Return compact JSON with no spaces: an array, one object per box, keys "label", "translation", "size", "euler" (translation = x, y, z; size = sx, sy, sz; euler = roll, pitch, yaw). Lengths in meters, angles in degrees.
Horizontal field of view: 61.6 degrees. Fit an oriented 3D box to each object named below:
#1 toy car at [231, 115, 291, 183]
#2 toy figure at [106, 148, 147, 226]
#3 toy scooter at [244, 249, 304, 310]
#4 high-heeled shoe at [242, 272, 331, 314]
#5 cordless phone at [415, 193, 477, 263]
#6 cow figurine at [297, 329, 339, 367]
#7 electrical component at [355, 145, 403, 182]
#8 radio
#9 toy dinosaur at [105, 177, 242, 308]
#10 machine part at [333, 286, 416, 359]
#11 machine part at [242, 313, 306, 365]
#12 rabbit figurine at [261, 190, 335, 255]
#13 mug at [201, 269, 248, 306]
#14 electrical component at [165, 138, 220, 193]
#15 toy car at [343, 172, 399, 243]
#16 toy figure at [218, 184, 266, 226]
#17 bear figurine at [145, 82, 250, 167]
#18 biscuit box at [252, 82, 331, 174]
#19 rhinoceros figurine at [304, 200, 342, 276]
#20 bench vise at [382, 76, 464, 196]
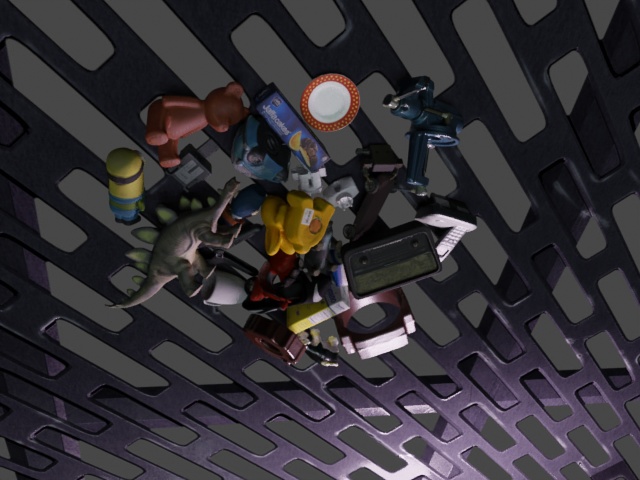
[{"label":"toy car","translation":[-0.137,-0.184,1.159],"size":[0.103,0.109,0.161],"euler":[-15,146,28]},{"label":"toy figure","translation":[-0.413,-0.112,1.150],"size":[0.082,0.089,0.180],"euler":[1,123,-20]},{"label":"toy scooter","translation":[-0.098,0.094,1.320],"size":[0.184,0.135,0.075],"euler":[-52,143,6]},{"label":"high-heeled shoe","translation":[-0.089,0.133,1.366],"size":[0.145,0.086,0.249],"euler":[0,158,-36]},{"label":"cordless phone","translation":[0.297,-0.018,1.378],"size":[0.146,0.089,0.184],"euler":[14,126,-22]},{"label":"cow figurine","translation":[-0.020,0.308,1.538],"size":[0.167,0.098,0.068],"euler":[27,123,-28]},{"label":"electrical component","translation":[0.136,-0.176,1.231],"size":[0.102,0.078,0.045],"euler":[-7,147,-14]},{"label":"radio","translation":[0.169,0.046,1.310],"size":[0.230,0.073,0.131],"euler":[-19,105,-4]},{"label":"toy dinosaur","translation":[-0.336,0.029,1.240],"size":[0.198,0.105,0.471],"euler":[38,108,-5]},{"label":"machine part","translation":[0.140,0.204,1.429],"size":[0.201,0.201,0.087],"euler":[-19,130,1]},{"label":"machine part","translation":[-0.126,0.268,1.448],"size":[0.179,0.180,0.056],"euler":[51,60,-35]},{"label":"rabbit figurine","translation":[-0.070,-0.043,1.229],"size":[0.122,0.173,0.162],"euler":[-3,111,-49]},{"label":"mug","translation":[-0.244,0.133,1.374],"size":[0.107,0.081,0.109],"euler":[16,122,-33]},{"label":"electrical component","translation":[-0.269,-0.167,1.167],"size":[0.119,0.048,0.074],"euler":[-31,127,13]},{"label":"toy car","translation":[0.119,-0.078,1.306],"size":[0.089,0.053,0.202],"euler":[-10,136,-43]},{"label":"toy figure","translation":[-0.190,-0.066,1.251],"size":[0.154,0.064,0.058],"euler":[-41,161,23]},{"label":"bear figurine","translation":[-0.239,-0.235,1.078],"size":[0.196,0.132,0.120],"euler":[-6,155,-3]},{"label":"biscuit box","translation":[-0.060,-0.237,1.150],"size":[0.059,0.063,0.202],"euler":[-35,125,12]},{"label":"rhinoceros figurine","translation":[-0.003,-0.004,1.306],"size":[0.073,0.112,0.190],"euler":[-12,123,-25]},{"label":"bench vise","translation":[0.218,-0.218,1.152],"size":[0.223,0.129,0.240],"euler":[8,91,-48]}]
